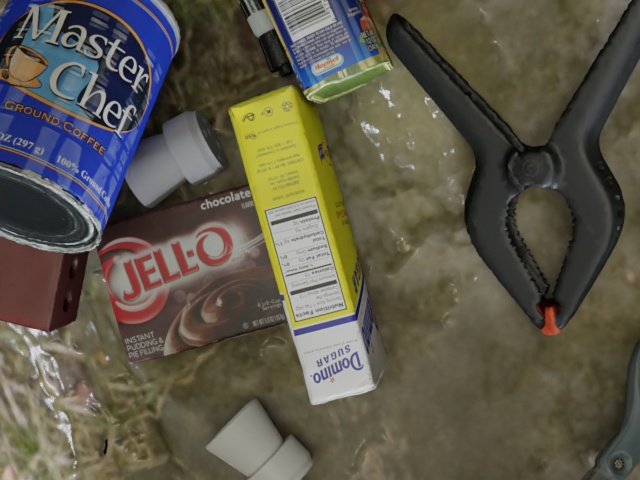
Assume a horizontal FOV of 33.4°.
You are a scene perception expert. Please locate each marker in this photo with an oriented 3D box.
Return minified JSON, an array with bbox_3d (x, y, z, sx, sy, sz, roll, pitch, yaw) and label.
[{"bbox_3d":[-0.046,-0.158,0.666,0.020,0.020,0.121,-26,90,9],"label":"marker"}]

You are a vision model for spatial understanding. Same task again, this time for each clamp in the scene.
[{"bbox_3d":[0.119,-0.049,0.635,0.165,0.036,0.210,3,102,25],"label":"clamp"}]

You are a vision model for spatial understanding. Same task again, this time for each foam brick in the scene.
[{"bbox_3d":[-0.180,0.012,0.680,0.051,0.053,0.078,13,96,6],"label":"foam brick"}]

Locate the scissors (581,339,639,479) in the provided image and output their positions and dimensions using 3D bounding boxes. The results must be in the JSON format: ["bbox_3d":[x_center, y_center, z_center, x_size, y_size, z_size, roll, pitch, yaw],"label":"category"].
[{"bbox_3d":[0.190,0.134,0.620,0.096,0.016,0.201,33,76,-6],"label":"scissors"}]

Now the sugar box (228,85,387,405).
[{"bbox_3d":[-0.004,0.001,0.633,0.048,0.093,0.176,-18,92,9],"label":"sugar box"}]

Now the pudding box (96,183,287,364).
[{"bbox_3d":[-0.078,0.020,0.672,0.113,0.039,0.090,-16,91,9],"label":"pudding box"}]

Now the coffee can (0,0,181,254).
[{"bbox_3d":[-0.151,-0.078,0.616,0.103,0.103,0.140,14,65,7],"label":"coffee can"}]

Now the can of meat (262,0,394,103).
[{"bbox_3d":[0.002,-0.129,0.621,0.057,0.102,0.084,-24,92,9],"label":"can of meat"}]
